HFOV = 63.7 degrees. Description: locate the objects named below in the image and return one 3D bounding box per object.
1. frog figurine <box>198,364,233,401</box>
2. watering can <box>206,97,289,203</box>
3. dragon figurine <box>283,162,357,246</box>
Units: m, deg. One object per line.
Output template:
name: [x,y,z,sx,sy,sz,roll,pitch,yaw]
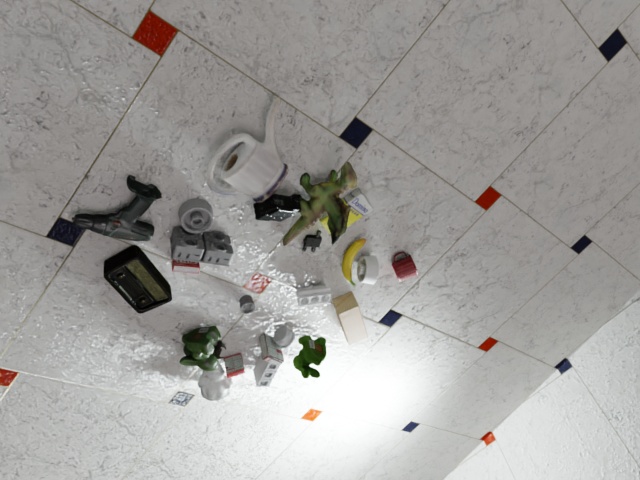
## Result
frog figurine: [-0.415,0.563,2.054,0.137,0.126,0.155,14,134,-6]
watering can: [-0.181,-0.248,1.544,0.345,0.106,0.221,-42,129,14]
dragon figurine: [0.005,-0.083,1.656,0.122,0.248,0.403,10,119,-32]
